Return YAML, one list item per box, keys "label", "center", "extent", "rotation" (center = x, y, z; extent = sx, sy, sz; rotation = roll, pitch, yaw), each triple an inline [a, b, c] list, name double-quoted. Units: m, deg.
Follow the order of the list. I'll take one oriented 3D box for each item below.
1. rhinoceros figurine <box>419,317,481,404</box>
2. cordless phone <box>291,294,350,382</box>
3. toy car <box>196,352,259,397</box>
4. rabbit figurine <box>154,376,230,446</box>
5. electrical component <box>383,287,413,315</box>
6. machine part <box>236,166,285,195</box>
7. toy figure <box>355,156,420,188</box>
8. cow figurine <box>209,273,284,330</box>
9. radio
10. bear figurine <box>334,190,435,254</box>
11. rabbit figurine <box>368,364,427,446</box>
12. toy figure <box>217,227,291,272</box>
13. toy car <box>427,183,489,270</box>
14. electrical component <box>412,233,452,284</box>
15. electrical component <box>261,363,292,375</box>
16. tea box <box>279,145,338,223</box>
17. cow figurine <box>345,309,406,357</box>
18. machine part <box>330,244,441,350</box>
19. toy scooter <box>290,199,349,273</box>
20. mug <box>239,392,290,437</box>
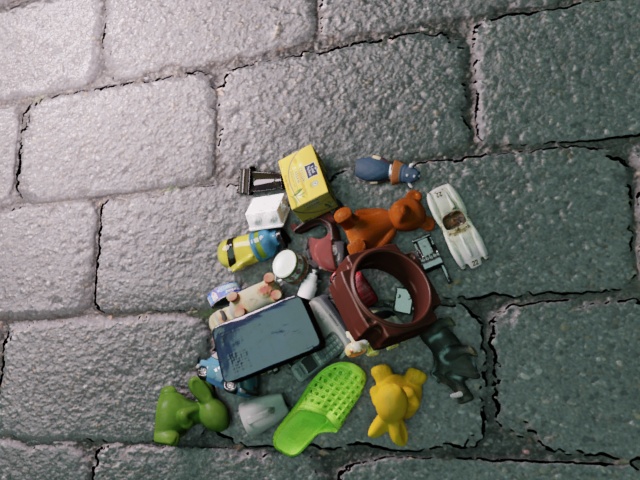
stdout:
- label: "rhinoceros figurine"
  center: [0.282, 0.257, 1.163]
  extent: [0.112, 0.073, 0.190]
  rotation: [-29, 75, 9]
- label: "cordless phone"
  center: [-0.011, 0.230, 1.250]
  extent: [0.184, 0.088, 0.147]
  rotation: [-41, 74, 11]
- label: "toy car"
  center: [-0.210, 0.309, 1.289]
  extent: [0.162, 0.109, 0.103]
  rotation: [18, 75, 26]
- label: "rabbit figurine"
  center: [-0.302, 0.414, 1.307]
  extent: [0.170, 0.121, 0.159]
  rotation: [2, 75, -1]
- label: "electrical component"
  center: [0.194, 0.137, 1.233]
  extent: [0.094, 0.021, 0.063]
  rotation: [7, 84, 18]
- label: "machine part"
  center: [-0.148, -0.150, 1.368]
  extent: [0.139, 0.039, 0.084]
  rotation: [4, 78, 18]
- label: "toy figure"
  center: [0.161, -0.163, 1.269]
  extent: [0.155, 0.064, 0.058]
  rotation: [9, 47, 13]
- label: "cow figurine"
  center: [-0.178, 0.164, 1.296]
  extent: [0.195, 0.127, 0.085]
  rotation: [-28, 68, -5]
- label: "radio"
  center: [-0.116, 0.218, 1.191]
  extent: [0.230, 0.073, 0.131]
  rotation: [-22, 74, 4]
- label: "bear figurine"
  center: [0.151, -0.040, 1.216]
  extent: [0.196, 0.132, 0.120]
  rotation: [-23, 75, 15]
- label: "rabbit figurine"
  center: [0.150, 0.343, 1.138]
  extent: [0.122, 0.173, 0.162]
  rotation: [14, 82, 13]
- label: "toy figure"
  center: [-0.166, 0.018, 1.326]
  extent: [0.180, 0.082, 0.089]
  rotation: [-25, 80, 13]
- label: "toy car"
  center: [0.307, -0.030, 1.206]
  extent: [0.073, 0.056, 0.202]
  rotation: [-26, 75, 11]
- label: "electrical component"
  center: [0.252, 0.049, 1.203]
  extent: [0.048, 0.074, 0.119]
  rotation: [-23, 79, 10]
- label: "electrical component"
  center: [-0.121, 0.276, 1.286]
  extent: [0.078, 0.045, 0.102]
  rotation: [-30, 74, 1]
- label: "tea box"
  center: [-0.030, -0.135, 1.283]
  extent: [0.098, 0.068, 0.170]
  rotation: [-27, 50, 10]
- label: "cow figurine"
  center: [0.114, 0.200, 1.178]
  extent: [0.068, 0.167, 0.098]
  rotation: [-43, 61, 42]
- label: "machine part"
  center: [0.139, 0.116, 1.140]
  extent: [0.201, 0.087, 0.201]
  rotation: [-13, 62, -28]
- label: "toy scooter"
  center: [-0.003, -0.004, 1.285]
  extent: [0.135, 0.075, 0.184]
  rotation: [-11, 76, 15]
- label: "mug"
  center: [-0.127, 0.397, 1.249]
  extent: [0.107, 0.109, 0.081]
  rotation: [-25, 73, -3]
